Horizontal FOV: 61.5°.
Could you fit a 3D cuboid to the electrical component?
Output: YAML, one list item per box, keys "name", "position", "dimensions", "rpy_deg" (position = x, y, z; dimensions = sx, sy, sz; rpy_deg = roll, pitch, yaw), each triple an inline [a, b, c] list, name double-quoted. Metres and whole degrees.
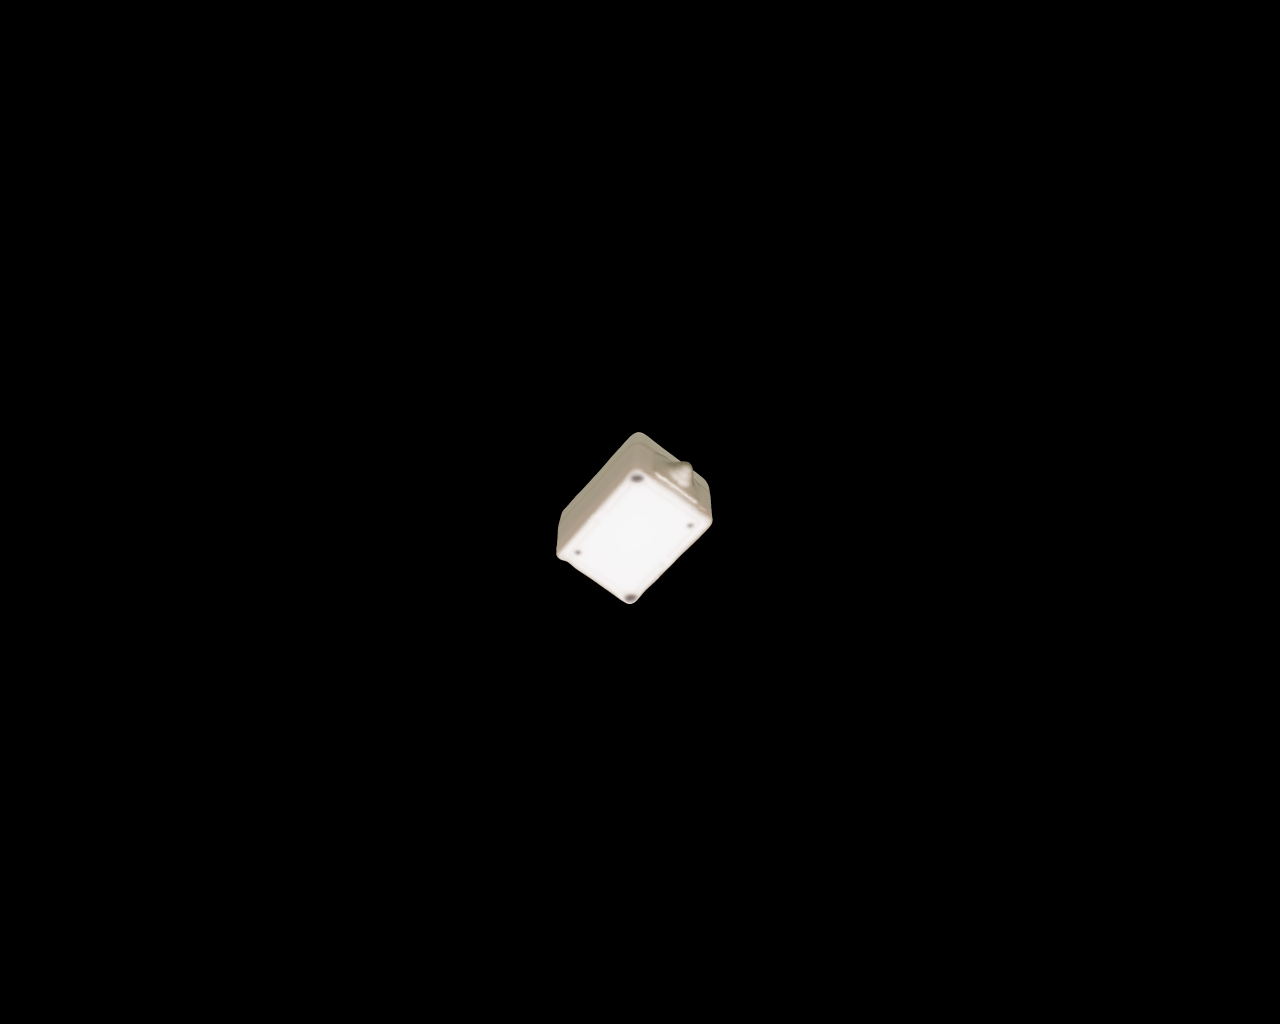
- name: "electrical component"
  position: [0.001, -0.003, 0.650]
  dimensions: [0.061, 0.096, 0.061]
  rpy_deg: [36, 24, -18]
